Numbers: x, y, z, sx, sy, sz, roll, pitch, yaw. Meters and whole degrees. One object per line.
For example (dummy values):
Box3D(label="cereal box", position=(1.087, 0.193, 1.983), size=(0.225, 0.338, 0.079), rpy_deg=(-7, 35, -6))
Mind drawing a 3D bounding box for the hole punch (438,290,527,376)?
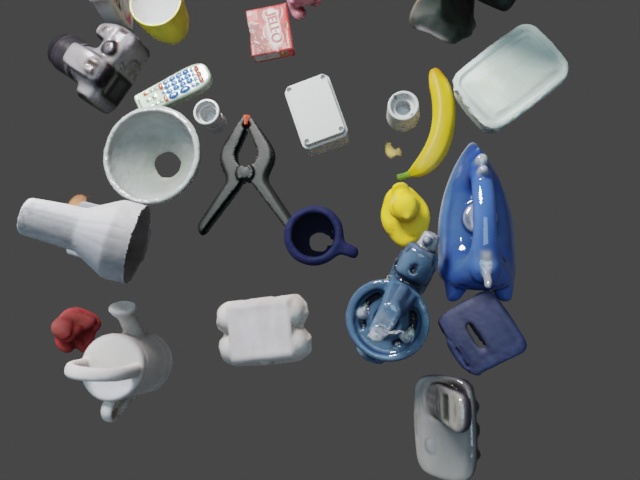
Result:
Box3D(label="hole punch", position=(0.238, 0.140, 0.850), size=(0.101, 0.091, 0.108), rpy_deg=(-32, 79, 2))

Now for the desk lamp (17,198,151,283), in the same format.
Box3D(label="desk lamp", position=(-0.342, -0.007, 0.884), size=(0.203, 0.213, 0.118), rpy_deg=(13, 84, 9))

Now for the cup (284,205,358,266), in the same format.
Box3D(label="cup", position=(0.008, 0.003, 0.898), size=(0.117, 0.095, 0.092), rpy_deg=(22, 85, 10))

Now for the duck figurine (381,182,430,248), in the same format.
Box3D(label="duck figurine", position=(0.133, -0.041, 0.892), size=(0.077, 0.086, 0.104), rpy_deg=(-13, 80, 6))

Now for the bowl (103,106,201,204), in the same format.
Box3D(label="bowl", position=(-0.270, -0.135, 0.964), size=(0.167, 0.075, 0.167), rpy_deg=(-1, 82, 7))

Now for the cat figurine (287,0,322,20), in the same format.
Box3D(label="cat figurine", position=(-0.041, -0.434, 0.954), size=(0.067, 0.118, 0.127), rpy_deg=(-39, 79, 1))

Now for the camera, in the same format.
Box3D(label="camera", position=(-0.396, -0.318, 0.993), size=(0.136, 0.101, 0.143), rpy_deg=(32, 87, 11))

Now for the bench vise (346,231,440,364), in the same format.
Box3D(label="bench vise", position=(0.101, 0.078, 0.812), size=(0.121, 0.220, 0.207), rpy_deg=(9, 83, 9))

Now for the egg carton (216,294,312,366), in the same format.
Box3D(label="egg carton", position=(-0.088, 0.144, 0.903), size=(0.150, 0.069, 0.107), rpy_deg=(-8, 81, 6))

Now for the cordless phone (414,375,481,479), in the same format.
Box3D(label="cordless phone", position=(0.179, 0.266, 0.792), size=(0.094, 0.185, 0.147), rpy_deg=(-4, 81, 7))

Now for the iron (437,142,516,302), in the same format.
Box3D(label="iron", position=(0.236, -0.039, 0.850), size=(0.118, 0.141, 0.258), rpy_deg=(-1, 82, 7))

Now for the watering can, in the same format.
Box3D(label="watering can", position=(-0.307, 0.183, 0.862), size=(0.101, 0.194, 0.173), rpy_deg=(-15, 80, 5))

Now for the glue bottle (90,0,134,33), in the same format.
Box3D(label="glue bottle", position=(-0.369, -0.419, 0.966), size=(0.037, 0.173, 0.078), rpy_deg=(-12, 80, 6))

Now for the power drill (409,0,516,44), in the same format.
Box3D(label="power drill", position=(0.188, -0.394, 0.873), size=(0.229, 0.208, 0.076), rpy_deg=(27, 86, 10))

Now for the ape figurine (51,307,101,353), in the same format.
Box3D(label="ape figurine", position=(-0.404, 0.145, 0.933), size=(0.078, 0.092, 0.076), rpy_deg=(-24, 79, 4))
